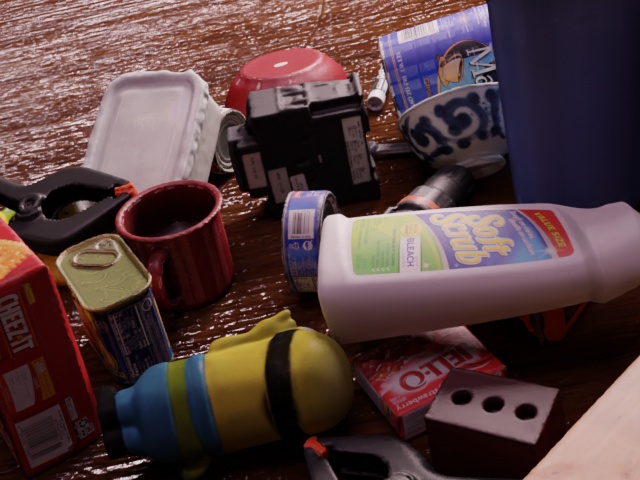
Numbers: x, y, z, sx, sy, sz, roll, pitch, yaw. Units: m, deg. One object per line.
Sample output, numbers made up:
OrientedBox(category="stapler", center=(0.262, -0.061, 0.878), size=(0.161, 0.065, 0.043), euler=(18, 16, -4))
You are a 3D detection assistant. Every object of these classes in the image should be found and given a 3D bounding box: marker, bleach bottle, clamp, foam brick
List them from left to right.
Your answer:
OrientedBox(category="clamp", center=(-0.264, -0.028, 0.979), size=(0.210, 0.036, 0.164), euler=(-16, 50, 8))
OrientedBox(category="marker", center=(0.071, -0.181, 1.191), size=(0.020, 0.020, 0.121), euler=(-1, 36, 16))
OrientedBox(category="clamp", center=(0.049, 0.173, 0.663), size=(0.172, 0.039, 0.120), euler=(10, 34, 37))
OrientedBox(category="foam brick", center=(0.115, 0.125, 0.699), size=(0.078, 0.051, 0.052), euler=(9, 39, 28))
OrientedBox(category="bleach bottle", center=(0.127, 0.011, 0.759), size=(0.251, 0.068, 0.102), euler=(-9, 38, 12))

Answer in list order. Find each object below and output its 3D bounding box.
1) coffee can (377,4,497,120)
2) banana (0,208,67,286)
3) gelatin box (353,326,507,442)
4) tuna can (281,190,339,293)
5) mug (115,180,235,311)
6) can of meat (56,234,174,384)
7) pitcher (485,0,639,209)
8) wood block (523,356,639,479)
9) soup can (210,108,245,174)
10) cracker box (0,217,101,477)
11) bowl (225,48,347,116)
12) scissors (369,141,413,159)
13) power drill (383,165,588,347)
OrientedBox(category="coffee can", center=(0.137, -0.169, 1.038), size=(0.140, 0.103, 0.103), euler=(-16, 33, 11))
OrientedBox(category="banana", center=(-0.282, 0.006, 1.015), size=(0.069, 0.037, 0.198), euler=(-35, 40, -25))
OrientedBox(category="gelatin box", center=(0.080, 0.098, 0.770), size=(0.089, 0.030, 0.073), euler=(-22, 35, -14))
OrientedBox(category="tuna can", center=(-0.006, 0.001, 0.890), size=(0.034, 0.086, 0.086), euler=(-2, 35, 13))
OrientedBox(category="mug", center=(-0.122, 0.013, 0.913), size=(0.093, 0.081, 0.117), euler=(-5, 34, 11))
OrientedBox(category="can of meat", center=(-0.164, 0.056, 0.861), size=(0.057, 0.084, 0.102), euler=(-26, 36, -18))
OrientedBox(category="pitcher", center=(0.217, -0.131, 0.868), size=(0.144, 0.243, 0.149), euler=(-29, 37, -23))
OrientedBox(category="wood block", center=(0.203, 0.137, 0.618), size=(0.090, 0.091, 0.205), euler=(22, 47, 40))
OrientedBox(category="soup can", center=(-0.133, -0.107, 1.105), size=(0.102, 0.068, 0.068), euler=(10, 39, 28))
OrientedBox(category="cracker box", center=(-0.255, 0.054, 0.823), size=(0.072, 0.164, 0.214), euler=(-26, 36, -24))
OrientedBox(category="bowl", center=(-0.037, -0.167, 1.157), size=(0.162, 0.055, 0.162), euler=(-10, 27, 5))
OrientedBox(category="scissors", center=(0.038, -0.098, 1.084), size=(0.201, 0.016, 0.096), euler=(-12, 34, 0))
OrientedBox(category="power drill", center=(0.133, 0.007, 0.865), size=(0.188, 0.057, 0.184), euler=(11, 44, 36))
